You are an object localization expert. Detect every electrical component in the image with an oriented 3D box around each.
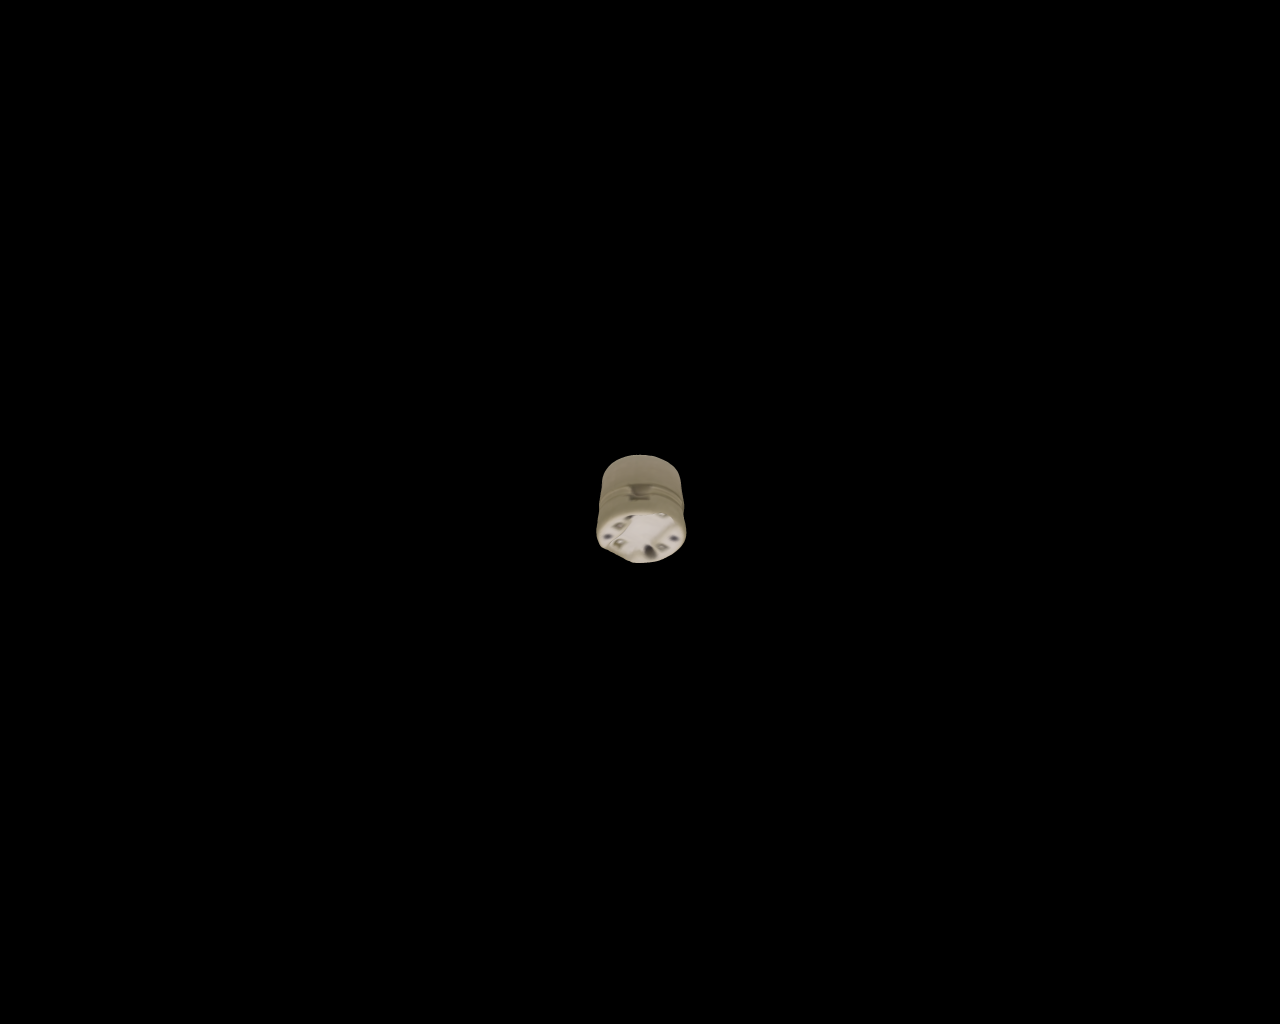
[{"bbox_3d":[0.001,-0.003,0.650,0.055,0.047,0.055,0,-38,0],"label":"electrical component"}]
